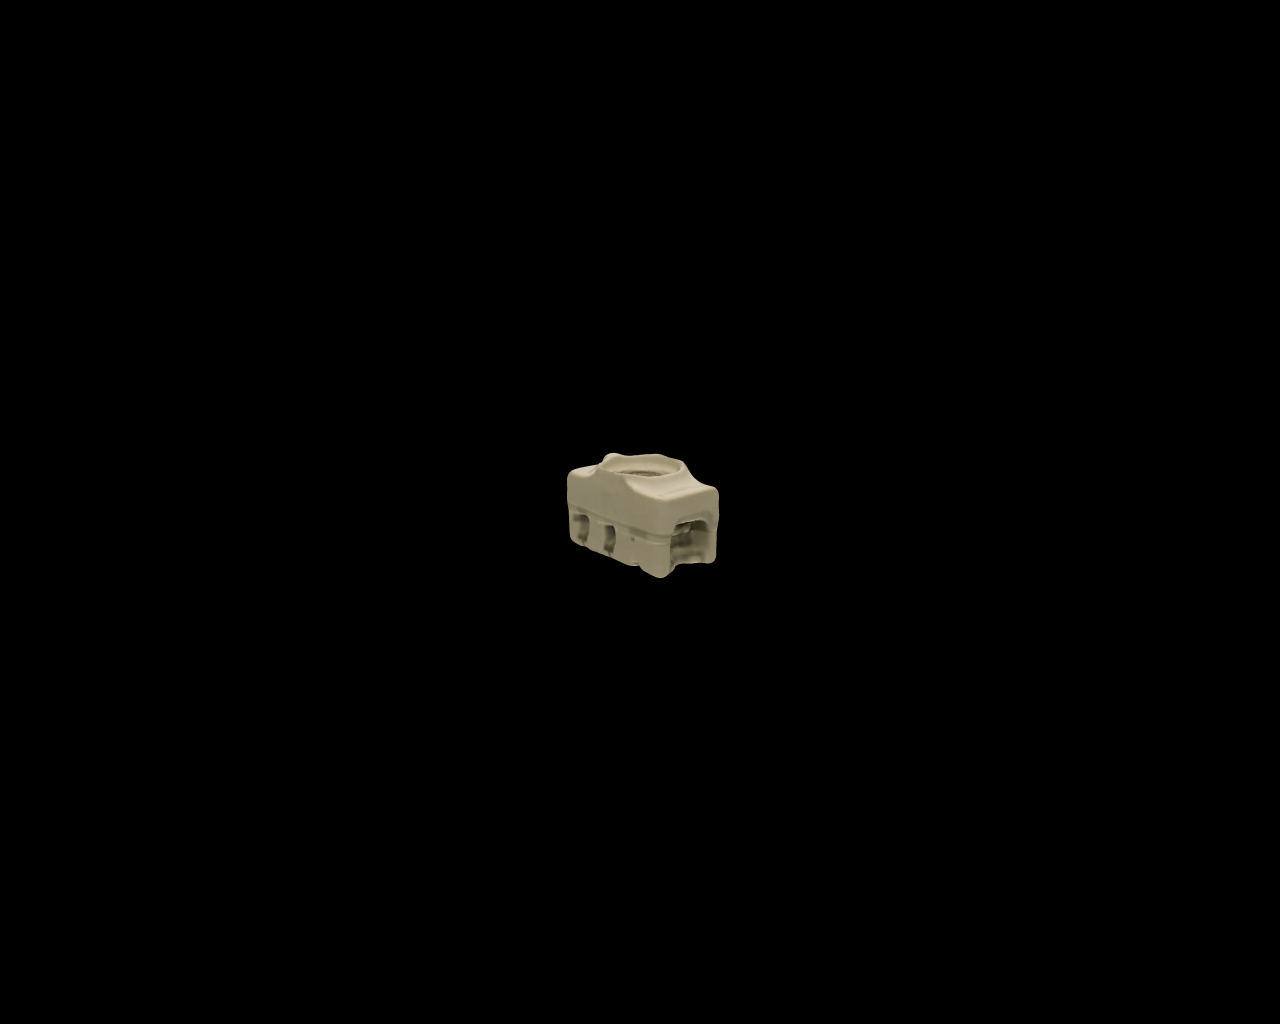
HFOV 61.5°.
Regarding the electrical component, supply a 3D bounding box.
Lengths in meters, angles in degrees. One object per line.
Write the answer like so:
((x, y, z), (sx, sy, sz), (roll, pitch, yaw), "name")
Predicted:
((0.001, -0.003, 0.650), (0.050, 0.055, 0.089), (-14, 22, -38), "electrical component")
